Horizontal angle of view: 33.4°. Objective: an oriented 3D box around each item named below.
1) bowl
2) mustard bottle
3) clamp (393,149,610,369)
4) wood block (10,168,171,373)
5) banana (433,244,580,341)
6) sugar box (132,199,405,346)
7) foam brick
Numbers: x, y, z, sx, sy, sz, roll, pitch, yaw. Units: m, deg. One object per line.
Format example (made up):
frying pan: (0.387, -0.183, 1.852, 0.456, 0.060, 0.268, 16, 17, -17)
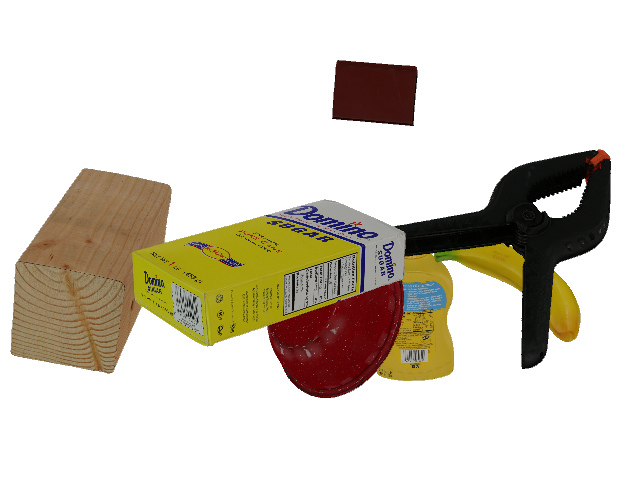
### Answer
bowl: (0.000, 0.066, 1.019, 0.162, 0.162, 0.055, 0, -19, 45)
mustard bottle: (0.110, 0.072, 1.270, 0.096, 0.192, 0.058, -1, 23, 5)
clamp: (0.163, 0.001, 0.824, 0.209, 0.036, 0.165, -32, 56, -22)
wood block: (-0.200, 0.020, 0.957, 0.090, 0.091, 0.206, 11, 25, -2)
banana: (0.199, 0.043, 1.054, 0.069, 0.037, 0.198, -33, 36, -19)
sugar box: (-0.034, 0.017, 0.756, 0.175, 0.048, 0.093, -20, 30, -35)
foam brick: (0.051, -0.138, 0.999, 0.078, 0.051, 0.053, 5, 15, 3)
